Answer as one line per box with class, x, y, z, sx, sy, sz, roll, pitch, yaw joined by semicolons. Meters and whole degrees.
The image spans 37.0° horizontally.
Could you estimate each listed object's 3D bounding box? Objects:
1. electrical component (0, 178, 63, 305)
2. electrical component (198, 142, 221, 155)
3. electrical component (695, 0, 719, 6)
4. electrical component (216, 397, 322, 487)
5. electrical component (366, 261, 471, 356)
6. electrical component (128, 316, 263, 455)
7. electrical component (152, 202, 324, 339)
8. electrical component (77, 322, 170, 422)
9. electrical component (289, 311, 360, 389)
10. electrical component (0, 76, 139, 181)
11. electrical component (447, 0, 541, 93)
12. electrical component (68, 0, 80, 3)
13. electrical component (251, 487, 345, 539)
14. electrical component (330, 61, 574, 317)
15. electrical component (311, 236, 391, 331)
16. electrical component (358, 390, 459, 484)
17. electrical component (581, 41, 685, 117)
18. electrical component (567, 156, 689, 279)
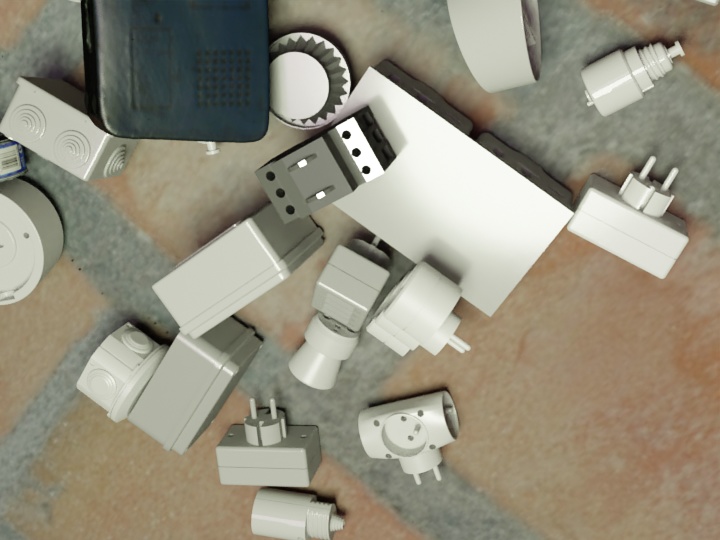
electrical component;-0.314;-0.030;0.944;0.108;0.060;0.108;5;113;11
electrical component;-0.128;-0.133;0.875;0.040;0.040;0.078;-7;107;16
electrical component;0.222;-0.235;0.750;0.083;0.047;0.075;19;114;6
electrical component;-0.083;0.148;0.960;0.083;0.047;0.075;-1;108;13
electrical component;0.055;0.042;0.848;0.074;0.138;0.052;36;77;-1
electrical component;-0.142;0.096;0.939;0.057;0.078;0.113;35;113;3
electrical component;-0.097;-0.006;0.876;0.109;0.108;0.056;-33;96;21
electrical component;-0.207;0.090;0.953;0.051;0.080;0.080;36;113;5
electrical component;-0.030;0.067;0.920;0.045;0.045;0.055;30;113;2
electrical component;-0.234;-0.114;0.877;0.100;0.099;0.048;30;100;2
electrical component;0.104;-0.179;0.773;0.064;0.099;0.099;-17;104;25
electrical component;-0.217;-0.260;0.839;0.099;0.064;0.099;4;110;12
electrical component;-0.054;0.225;0.982;0.081;0.043;0.043;6;110;11
electrical component;0.061;-0.066;0.842;0.186;0.060;0.105;36;113;0
electrical component;0.000;0.000;0.878;0.047;0.083;0.075;29;75;2
electrical component;0.048;0.149;0.930;0.077;0.044;0.079;-15;105;18
electrical component;0.200;-0.145;0.792;0.078;0.040;0.040;-26;101;20
electrical component;0.213;-0.050;0.818;0.083;0.047;0.075;28;113;3
